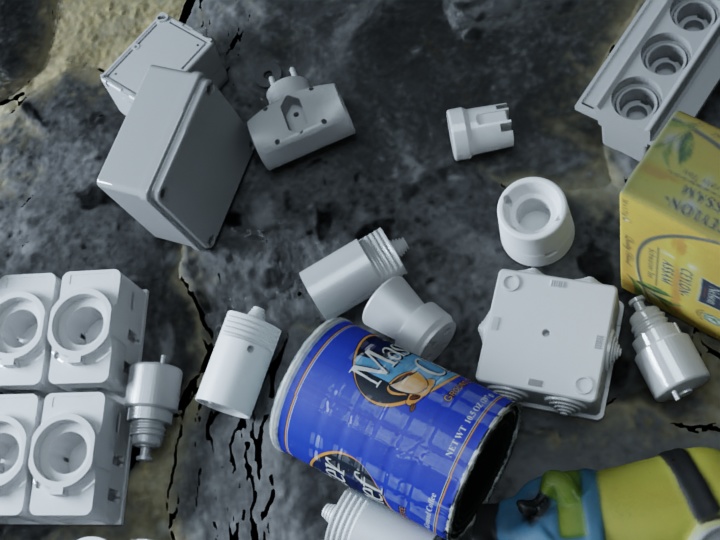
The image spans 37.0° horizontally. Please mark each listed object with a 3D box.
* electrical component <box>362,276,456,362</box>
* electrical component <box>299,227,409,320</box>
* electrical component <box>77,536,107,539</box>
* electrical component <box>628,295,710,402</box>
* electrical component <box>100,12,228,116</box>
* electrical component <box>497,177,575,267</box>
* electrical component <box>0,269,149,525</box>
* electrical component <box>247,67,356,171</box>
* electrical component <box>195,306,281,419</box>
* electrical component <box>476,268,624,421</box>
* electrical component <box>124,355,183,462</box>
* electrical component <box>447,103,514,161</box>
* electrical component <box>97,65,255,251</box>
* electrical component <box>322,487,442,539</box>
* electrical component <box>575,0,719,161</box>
[{"bbox_3d":[0.036,0.038,0.785,0.055,0.045,0.045,39,83,24],"label":"electrical component"},{"bbox_3d":[0.000,0.000,0.809,0.081,0.043,0.043,-31,65,1],"label":"electrical component"},{"bbox_3d":[-0.184,0.221,0.769,0.055,0.047,0.055,-5,69,13],"label":"electrical component"},{"bbox_3d":[0.207,0.054,0.737,0.040,0.040,0.078,-24,66,4],"label":"electrical component"},{"bbox_3d":[-0.158,-0.165,0.908,0.062,0.061,0.096,32,72,23],"label":"electrical component"},{"bbox_3d":[0.128,-0.036,0.788,0.055,0.047,0.055,-5,68,13],"label":"electrical component"},{"bbox_3d":[-0.232,0.096,0.823,0.105,0.060,0.186,-3,69,13],"label":"electrical component"},{"bbox_3d":[-0.053,-0.130,0.873,0.077,0.043,0.079,-23,65,5],"label":"electrical component"},{"bbox_3d":[-0.089,0.066,0.807,0.043,0.043,0.081,13,73,19],"label":"electrical component"},{"bbox_3d":[0.133,0.050,0.752,0.100,0.048,0.099,9,73,19],"label":"electrical component"},{"bbox_3d":[-0.158,0.105,0.811,0.040,0.040,0.078,-1,69,14],"label":"electrical component"},{"bbox_3d":[0.093,-0.108,0.830,0.046,0.040,0.040,-10,67,4],"label":"electrical component"},{"bbox_3d":[-0.141,-0.086,0.843,0.056,0.108,0.108,15,74,21],"label":"electrical component"},{"bbox_3d":[0.010,0.182,0.736,0.081,0.043,0.043,22,76,21],"label":"electrical component"},{"bbox_3d":[0.226,-0.145,0.796,0.079,0.063,0.121,31,79,23],"label":"electrical component"}]
